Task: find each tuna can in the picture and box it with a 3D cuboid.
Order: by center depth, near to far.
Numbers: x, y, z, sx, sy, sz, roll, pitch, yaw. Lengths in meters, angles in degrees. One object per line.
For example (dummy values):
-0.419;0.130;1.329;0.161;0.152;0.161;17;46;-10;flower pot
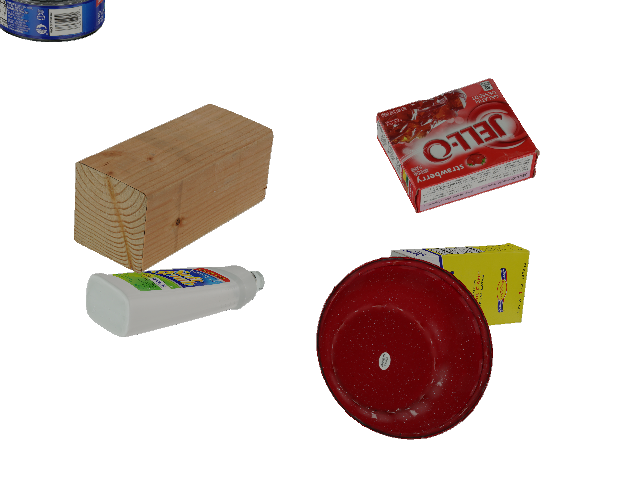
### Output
-0.207;-0.184;0.815;0.086;0.034;0.086;5;36;-4;tuna can

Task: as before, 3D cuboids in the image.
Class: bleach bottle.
-0.184;0.070;1.448;0.250;0.068;0.103;-10;26;-44;bleach bottle

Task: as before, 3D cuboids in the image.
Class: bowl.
0.061;0.096;0.907;0.162;0.162;0.055;0;5;23;bowl

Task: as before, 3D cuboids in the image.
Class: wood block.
-0.146;-0.059;1.089;0.090;0.091;0.205;25;34;23;wood block

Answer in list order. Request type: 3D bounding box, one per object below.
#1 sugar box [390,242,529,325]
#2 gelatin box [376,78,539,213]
0.162;0.055;1.250;0.175;0.093;0.048;-4;14;-33;sugar box
0.091;-0.065;0.719;0.089;0.073;0.030;-18;-35;-8;gelatin box
